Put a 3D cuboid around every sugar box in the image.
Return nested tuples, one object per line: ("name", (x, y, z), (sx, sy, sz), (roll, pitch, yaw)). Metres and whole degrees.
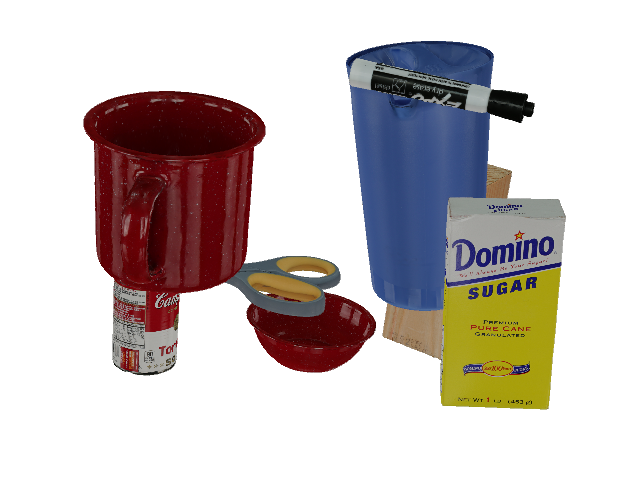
("sugar box", (0.148, 0.053, 0.882), (0.093, 0.176, 0.048), (1, 25, 4))

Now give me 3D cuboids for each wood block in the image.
("wood block", (0.141, 0.017, 1.194), (0.090, 0.206, 0.090), (20, 26, 27))

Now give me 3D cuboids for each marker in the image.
("marker", (0.078, -0.097, 0.693), (0.121, 0.020, 0.020), (14, 4, 14))

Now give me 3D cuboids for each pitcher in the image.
("pitcher", (0.100, -0.066, 1.019), (0.149, 0.243, 0.145), (-16, 27, -26))

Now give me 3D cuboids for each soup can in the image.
("soup can", (-0.179, 0.078, 1.092), (0.068, 0.102, 0.068), (5, 21, -2))

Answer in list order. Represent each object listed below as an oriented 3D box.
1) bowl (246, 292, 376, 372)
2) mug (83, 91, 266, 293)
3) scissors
("bowl", (-0.013, 0.119, 1.331), (0.162, 0.055, 0.162), (5, 22, -2))
("mug", (-0.079, -0.020, 0.555), (0.093, 0.081, 0.117), (7, 28, 3))
("scissors", (-0.069, 0.020, 0.899), (0.202, 0.016, 0.096), (20, 29, 34))
